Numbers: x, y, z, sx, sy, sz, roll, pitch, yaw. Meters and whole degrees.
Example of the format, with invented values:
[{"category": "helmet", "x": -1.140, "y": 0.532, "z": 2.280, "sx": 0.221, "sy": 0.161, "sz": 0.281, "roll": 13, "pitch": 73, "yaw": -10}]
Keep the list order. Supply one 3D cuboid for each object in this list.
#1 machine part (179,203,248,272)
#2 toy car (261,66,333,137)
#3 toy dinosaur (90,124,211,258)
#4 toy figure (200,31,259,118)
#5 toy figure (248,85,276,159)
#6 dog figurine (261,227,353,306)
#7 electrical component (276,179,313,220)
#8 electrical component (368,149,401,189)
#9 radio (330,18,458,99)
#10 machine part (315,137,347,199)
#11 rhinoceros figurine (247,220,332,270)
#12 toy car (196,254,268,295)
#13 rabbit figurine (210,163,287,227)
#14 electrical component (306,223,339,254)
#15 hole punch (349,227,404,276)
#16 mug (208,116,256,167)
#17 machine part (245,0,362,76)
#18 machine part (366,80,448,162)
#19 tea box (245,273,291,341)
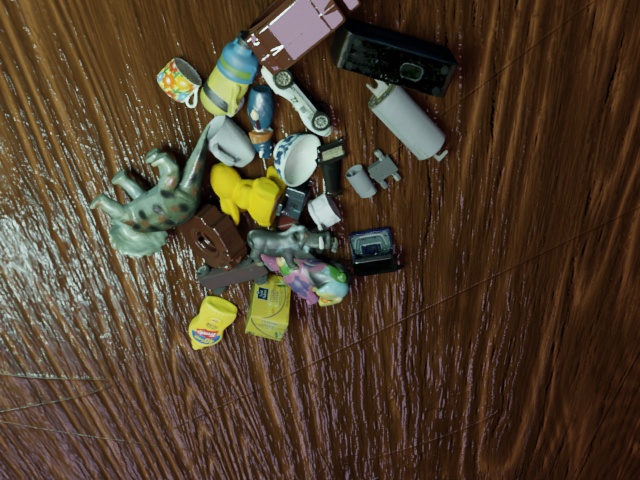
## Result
[{"category": "machine part", "x": -0.254, "y": -0.006, "z": 1.258, "sx": 0.180, "sy": 0.056, "sz": 0.179, "roll": 29, "pitch": 144, "yaw": 24}, {"category": "toy car", "x": -0.043, "y": -0.289, "z": 1.091, "sx": 0.056, "sy": 0.074, "sz": 0.201, "roll": -35, "pitch": 119, "yaw": 19}, {"category": "toy dinosaur", "x": -0.341, "y": -0.085, "z": 1.167, "sx": 0.405, "sy": 0.131, "sz": 0.192, "roll": -22, "pitch": 127, "yaw": 26}, {"category": "toy figure", "x": -0.174, "y": -0.326, "z": 1.061, "sx": 0.089, "sy": 0.082, "sz": 0.180, "roll": 32, "pitch": 129, "yaw": 0}, {"category": "toy figure", "x": -0.121, "y": -0.245, "z": 1.132, "sx": 0.064, "sy": 0.058, "sz": 0.154, "roll": -19, "pitch": 131, "yaw": -28}, {"category": "dog figurine", "x": -0.048, "y": 0.062, "z": 1.311, "sx": 0.219, "sy": 0.108, "sz": 0.192, "roll": 41, "pitch": 152, "yaw": -25}, {"category": "electrical component", "x": -0.058, "y": -0.089, "z": 1.208, "sx": 0.048, "sy": 0.119, "sz": 0.074, "roll": 19, "pitch": 119, "yaw": 3}, {"category": "electrical component", "x": 0.141, "y": -0.161, "z": 1.219, "sx": 0.063, "sy": 0.021, "sz": 0.094, "roll": -31, "pitch": 121, "yaw": 21}, {"category": "radio", "x": 0.139, "y": -0.344, "z": 1.016, "sx": 0.230, "sy": 0.131, "sz": 0.073, "roll": 12, "pitch": 124, "yaw": -9}, {"category": "machine part", "x": 0.027, "y": -0.157, "z": 1.197, "sx": 0.084, "sy": 0.039, "sz": 0.138, "roll": -29, "pitch": 133, "yaw": -23}, {"category": "rhinoceros figurine", "x": -0.069, "y": 0.005, "z": 1.217, "sx": 0.190, "sy": 0.073, "sz": 0.112, "roll": 1, "pitch": 124, "yaw": 0}, {"category": "toy car", "x": -0.221, "y": 0.085, "z": 1.366, "sx": 0.202, "sy": 0.053, "sz": 0.089, "roll": -17, "pitch": 127, "yaw": 27}, {"category": "rabbit figurine", "x": -0.170, "y": -0.111, "z": 1.218, "sx": 0.173, "sy": 0.122, "sz": 0.162, "roll": 25, "pitch": 133, "yaw": -2}, {"category": "electrical component", "x": -0.002, "y": -0.003, "z": 1.321, "sx": 0.102, "sy": 0.045, "sz": 0.078, "roll": 35, "pitch": 118, "yaw": -23}, {"category": "hole punch", "x": 0.132, "y": 0.033, "z": 1.336, "sx": 0.142, "sy": 0.092, "sz": 0.115, "roll": -11, "pitch": 154, "yaw": 5}, {"category": "mug", "x": -0.189, "y": -0.199, "z": 1.143, "sx": 0.081, "sy": 0.110, "sz": 0.107, "roll": -36, "pitch": 129, "yaw": 24}, {"category": "machine part", "x": -0.030, "y": -0.394, "z": 0.934, "sx": 0.201, "sy": 0.201, "sz": 0.087, "roll": -32, "pitch": 118, "yaw": 22}, {"category": "machine part", "x": 0.183, "y": -0.247, "z": 1.122, "sx": 0.079, "sy": 0.079, "sz": 0.243, "roll": -37, "pitch": 119, "yaw": 24}, {"category": "tea box", "x": -0.129, "y": 0.165, "z": 1.368, "sx": 0.098, "sy": 0.170, "sz": 0.068, "roll": 15, "pitch": 127, "yaw": -13}]
